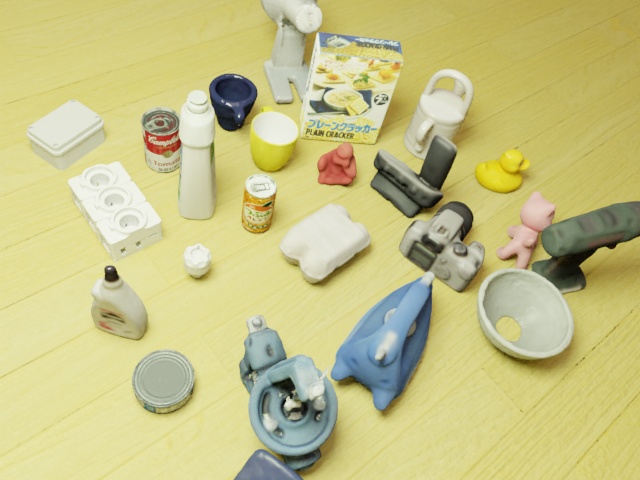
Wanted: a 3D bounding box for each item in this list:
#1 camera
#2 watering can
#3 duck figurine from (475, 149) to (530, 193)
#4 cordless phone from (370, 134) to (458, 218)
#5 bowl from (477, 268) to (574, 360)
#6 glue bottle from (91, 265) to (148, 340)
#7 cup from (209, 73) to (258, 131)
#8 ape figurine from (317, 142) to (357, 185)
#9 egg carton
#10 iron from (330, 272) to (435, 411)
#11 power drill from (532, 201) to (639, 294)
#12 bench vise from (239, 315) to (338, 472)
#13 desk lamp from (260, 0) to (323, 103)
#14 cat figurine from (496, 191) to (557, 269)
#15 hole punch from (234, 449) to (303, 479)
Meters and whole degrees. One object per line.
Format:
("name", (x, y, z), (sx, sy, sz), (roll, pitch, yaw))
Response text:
("camera", (0.238, -0.006, 1.027), (0.143, 0.101, 0.137), (36, 56, 12))
("watering can", (0.245, -0.264, 1.150), (0.101, 0.194, 0.173), (17, 54, -1))
("duck figurine", (0.375, -0.149, 1.167), (0.104, 0.086, 0.077), (6, 55, -8))
("cordless phone", (0.178, -0.145, 1.058), (0.147, 0.185, 0.094), (37, 56, 14))
("bowl", (0.333, 0.135, 0.967), (0.167, 0.075, 0.167), (6, 55, -9))
("glue bottle", (-0.285, 0.083, 0.801), (0.078, 0.173, 0.037), (14, 54, -3))
("cup", (-0.166, -0.249, 1.107), (0.092, 0.095, 0.117), (-9, 58, -18))
("ape figurine", (0.039, -0.148, 1.086), (0.077, 0.092, 0.076), (39, 57, 15))
("egg carton", (0.009, 0.004, 0.987), (0.151, 0.069, 0.107), (-36, 70, -31))
("iron", (0.126, 0.124, 0.886), (0.118, 0.141, 0.259), (32, 55, 10))
("power drill", (0.472, 0.010, 1.003), (0.230, 0.208, 0.075), (-9, 58, -19))
("bench vise", (-0.056, 0.187, 0.753), (0.122, 0.220, 0.207), (-35, 69, -30))
("desk lamp", (-0.053, -0.430, 1.185), (0.118, 0.213, 0.203), (-8, 58, -18))
("cat figurine", (0.394, -0.025, 1.065), (0.067, 0.118, 0.128), (28, 55, 8))
("hole punch", (-0.068, 0.338, 0.724), (0.108, 0.091, 0.101), (35, 56, 12))
